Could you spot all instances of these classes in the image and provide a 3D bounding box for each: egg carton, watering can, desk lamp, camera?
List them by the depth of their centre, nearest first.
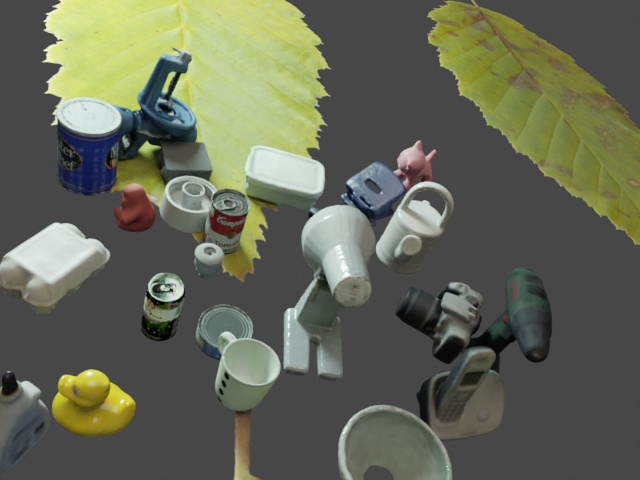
[{"bbox_3d":[-0.401,0.040,0.864,0.107,0.069,0.150,30,43,7],"label":"egg carton"},{"bbox_3d":[0.020,0.080,0.910,0.118,0.213,0.203,11,44,-14],"label":"desk lamp"},{"bbox_3d":[0.217,0.125,1.038,0.136,0.101,0.143,29,42,5],"label":"camera"},{"bbox_3d":[0.190,-0.026,1.108,0.101,0.194,0.172,12,44,-13],"label":"watering can"}]

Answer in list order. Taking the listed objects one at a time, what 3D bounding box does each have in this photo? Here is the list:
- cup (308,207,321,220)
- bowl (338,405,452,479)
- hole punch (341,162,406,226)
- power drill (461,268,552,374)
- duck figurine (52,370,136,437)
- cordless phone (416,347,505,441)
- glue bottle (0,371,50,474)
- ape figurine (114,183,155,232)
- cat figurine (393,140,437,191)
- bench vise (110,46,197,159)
[{"bbox_3d":[0.010,0.004,1.069,0.092,0.095,0.117,-27,62,-41],"label":"cup"},{"bbox_3d":[0.095,0.324,0.803,0.168,0.074,0.167,13,43,-12],"label":"bowl"},{"bbox_3d":[0.115,-0.101,1.225,0.101,0.091,0.108,-23,60,-39],"label":"hole punch"},{"bbox_3d":[0.319,0.162,0.968,0.075,0.208,0.230,24,42,0],"label":"power drill"},{"bbox_3d":[-0.290,0.203,0.739,0.104,0.086,0.077,17,43,-8],"label":"duck figurine"},{"bbox_3d":[0.242,0.228,0.884,0.148,0.185,0.094,-1,48,-25],"label":"cordless phone"},{"bbox_3d":[-0.348,0.198,0.653,0.037,0.173,0.078,31,43,8],"label":"glue bottle"},{"bbox_3d":[-0.320,-0.061,0.985,0.076,0.092,0.078,21,42,-3],"label":"ape figurine"},{"bbox_3d":[0.224,-0.179,1.334,0.128,0.117,0.067,-19,57,-37],"label":"cat figurine"},{"bbox_3d":[-0.317,-0.253,1.085,0.121,0.219,0.208,42,45,19],"label":"bench vise"}]
